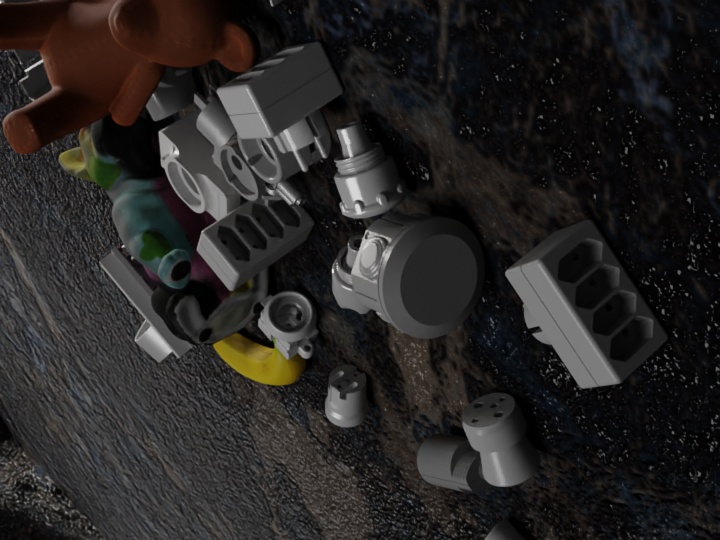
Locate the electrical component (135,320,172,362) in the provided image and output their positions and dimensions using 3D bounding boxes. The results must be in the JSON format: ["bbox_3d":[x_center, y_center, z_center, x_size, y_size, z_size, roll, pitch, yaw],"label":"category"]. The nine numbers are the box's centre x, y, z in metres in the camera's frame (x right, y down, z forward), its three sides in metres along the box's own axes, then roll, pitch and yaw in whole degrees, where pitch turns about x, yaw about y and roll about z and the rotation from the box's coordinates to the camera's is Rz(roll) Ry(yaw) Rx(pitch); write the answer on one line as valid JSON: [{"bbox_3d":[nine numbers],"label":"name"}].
[{"bbox_3d":[-0.200,0.050,1.162,0.064,0.099,0.099,49,155,-4],"label":"electrical component"}]

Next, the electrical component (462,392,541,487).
[{"bbox_3d":[0.104,0.124,0.792,0.045,0.045,0.055,13,133,54],"label":"electrical component"}]

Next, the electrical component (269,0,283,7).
[{"bbox_3d":[-0.067,-0.200,0.677,0.055,0.048,0.066,17,137,40],"label":"electrical component"}]

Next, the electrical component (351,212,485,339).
[{"bbox_3d":[0.038,0.001,0.710,0.051,0.080,0.080,22,141,56],"label":"electrical component"}]

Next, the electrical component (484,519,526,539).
[{"bbox_3d":[0.135,0.245,0.897,0.065,0.044,0.044,35,149,26],"label":"electrical component"}]

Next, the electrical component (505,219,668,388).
[{"bbox_3d":[0.122,0.023,0.630,0.083,0.047,0.076,56,155,-5],"label":"electrical component"}]

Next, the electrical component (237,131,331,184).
[{"bbox_3d":[-0.056,-0.095,0.786,0.055,0.047,0.055,40,151,27],"label":"electrical component"}]

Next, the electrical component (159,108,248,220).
[{"bbox_3d":[-0.126,-0.085,0.908,0.089,0.056,0.050,44,153,20],"label":"electrical component"}]

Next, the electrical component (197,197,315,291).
[{"bbox_3d":[-0.090,-0.021,0.894,0.047,0.083,0.075,50,154,8],"label":"electrical component"}]

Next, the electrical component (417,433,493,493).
[{"bbox_3d":[0.085,0.157,0.865,0.043,0.043,0.081,60,154,-13],"label":"electrical component"}]

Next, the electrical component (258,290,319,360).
[{"bbox_3d":[-0.065,0.047,0.984,0.066,0.048,0.055,48,161,12],"label":"electrical component"}]

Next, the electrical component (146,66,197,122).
[{"bbox_3d":[-0.162,-0.167,0.880,0.079,0.043,0.077,3,125,58],"label":"electrical component"}]

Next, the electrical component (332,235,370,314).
[{"bbox_3d":[0.000,0.000,0.815,0.043,0.043,0.062,39,150,28],"label":"electrical component"}]

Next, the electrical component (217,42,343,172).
[{"bbox_3d":[-0.046,-0.105,0.734,0.047,0.066,0.076,8,130,57],"label":"electrical component"}]

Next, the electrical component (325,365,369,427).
[{"bbox_3d":[-0.012,0.115,0.986,0.040,0.040,0.046,37,144,31],"label":"electrical component"}]

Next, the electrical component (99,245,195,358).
[{"bbox_3d":[-0.196,0.021,1.074,0.121,0.063,0.079,51,168,-3],"label":"electrical component"}]

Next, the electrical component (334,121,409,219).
[{"bbox_3d":[0.002,-0.069,0.725,0.048,0.048,0.062,6,121,57],"label":"electrical component"}]
